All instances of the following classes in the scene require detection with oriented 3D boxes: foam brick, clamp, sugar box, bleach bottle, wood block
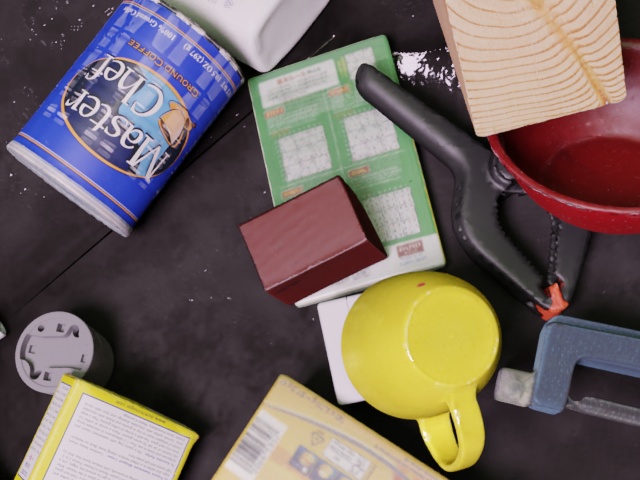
[{"bbox_3d":[-0.005,0.001,0.707,0.078,0.053,0.051,-26,70,9],"label":"foam brick"},{"bbox_3d":[0.116,-0.048,0.715,0.164,0.036,0.210,-8,73,-1],"label":"clamp"},{"bbox_3d":[-0.156,0.184,0.675,0.093,0.048,0.176,29,79,-22],"label":"sugar box"},{"bbox_3d":[-0.116,-0.224,0.809,0.251,0.068,0.102,32,76,22],"label":"bleach bottle"},{"bbox_3d":[0.117,-0.161,0.669,0.090,0.091,0.206,-14,32,7],"label":"wood block"}]

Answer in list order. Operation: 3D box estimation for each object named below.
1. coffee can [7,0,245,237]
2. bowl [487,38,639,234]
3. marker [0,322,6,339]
[{"bbox_3d":[-0.134,-0.088,0.747,0.103,0.102,0.140,33,81,19],"label":"coffee can"},{"bbox_3d":[0.182,-0.055,0.654,0.162,0.055,0.162,-4,46,4],"label":"bowl"},{"bbox_3d":[-0.279,0.095,0.763,0.121,0.020,0.020,-35,70,-1],"label":"marker"}]
